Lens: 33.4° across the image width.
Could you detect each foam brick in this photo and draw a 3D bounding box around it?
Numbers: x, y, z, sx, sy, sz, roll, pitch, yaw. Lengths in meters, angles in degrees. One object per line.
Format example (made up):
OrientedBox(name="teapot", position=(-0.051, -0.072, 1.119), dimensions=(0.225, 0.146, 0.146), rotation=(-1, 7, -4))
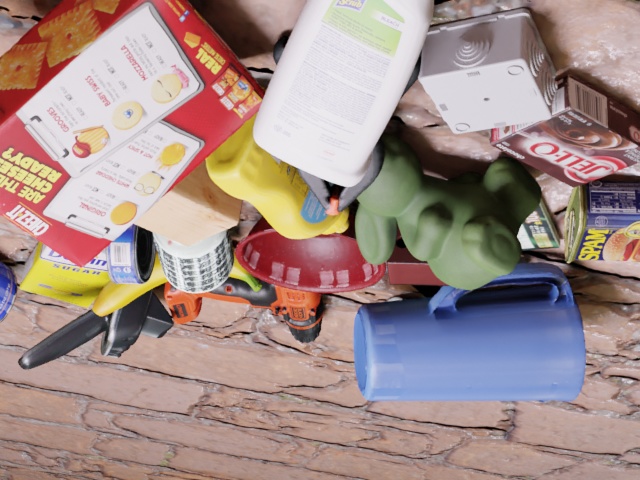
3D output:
OrientedBox(name="foam brick", position=(0.110, 0.014, 1.104), dimensions=(0.078, 0.053, 0.051), rotation=(1, 151, 12))

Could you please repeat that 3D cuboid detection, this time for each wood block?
OrientedBox(name="wood block", position=(-0.176, -0.080, 0.980), dimensions=(0.205, 0.090, 0.091), rotation=(25, 149, -33))

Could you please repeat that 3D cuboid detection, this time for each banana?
OrientedBox(name="banana", position=(-0.168, 0.039, 1.228), dimensions=(0.198, 0.069, 0.037), rotation=(-10, 150, 5))

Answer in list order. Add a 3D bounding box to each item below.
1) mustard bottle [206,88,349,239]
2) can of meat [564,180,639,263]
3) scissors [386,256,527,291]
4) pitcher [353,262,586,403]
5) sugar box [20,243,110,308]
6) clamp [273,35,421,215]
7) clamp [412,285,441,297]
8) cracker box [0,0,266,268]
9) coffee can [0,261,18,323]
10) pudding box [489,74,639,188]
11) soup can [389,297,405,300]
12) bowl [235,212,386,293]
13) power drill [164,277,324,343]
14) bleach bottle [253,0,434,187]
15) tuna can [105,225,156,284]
OrientedBox(name="mustard bottle", position=(-0.027, -0.055, 0.982), dimensions=(0.058, 0.096, 0.191), rotation=(-8, 150, 31))
OrientedBox(name="can of meat", position=(0.283, -0.017, 1.024), dimensions=(0.084, 0.057, 0.102), rotation=(2, 154, 5))
OrientedBox(name="scissors", position=(0.135, 0.041, 1.212), dimensions=(0.202, 0.016, 0.096), rotation=(-5, 156, 15))
OrientedBox(name="pitcher", position=(0.164, 0.110, 1.185), dimensions=(0.242, 0.149, 0.145), rotation=(-2, 170, -6))
OrientedBox(name="sugar box", position=(-0.293, 0.026, 1.278), dimensions=(0.093, 0.048, 0.176), rotation=(17, 154, -20))
OrientedBox(name="clamp", position=(0.028, -0.096, 0.902), dimensions=(0.120, 0.039, 0.171), rotation=(4, 132, 12))
OrientedBox(name="clamp", position=(0.176, 0.123, 1.283), dimensions=(0.209, 0.165, 0.036), rotation=(8, -160, -17))
OrientedBox(name="cracker box", position=(-0.168, -0.100, 0.831), dimensions=(0.214, 0.072, 0.164), rotation=(-41, 142, 4))
OrientedBox(name="coffee can", position=(-0.451, 0.044, 1.291), dimensions=(0.103, 0.103, 0.140), rotation=(-5, 152, 24))
OrientedBox(name="pudding box", position=(0.215, -0.090, 0.911), dimensions=(0.113, 0.039, 0.090), rotation=(24, 150, -31))
OrientedBox(name="soup can", position=(0.125, 0.117, 1.329), dimensions=(0.102, 0.068, 0.069), rotation=(24, 150, -30))
OrientedBox(name="bowl", position=(-0.007, 0.001, 1.139), dimensions=(0.162, 0.055, 0.162), rotation=(6, 154, 3))
OrientedBox(name="power drill", position=(-0.089, 0.074, 1.312), dimensions=(0.187, 0.057, 0.184), rotation=(2, 150, 4))
OrientedBox(name="bleach bottle", position=(0.037, -0.150, 0.767), dimensions=(0.102, 0.068, 0.251), rotation=(23, 137, -9))
OrientedBox(name="tuna can", position=(-0.206, 0.006, 1.168), dimensions=(0.034, 0.086, 0.086), rotation=(2, 154, 7))
